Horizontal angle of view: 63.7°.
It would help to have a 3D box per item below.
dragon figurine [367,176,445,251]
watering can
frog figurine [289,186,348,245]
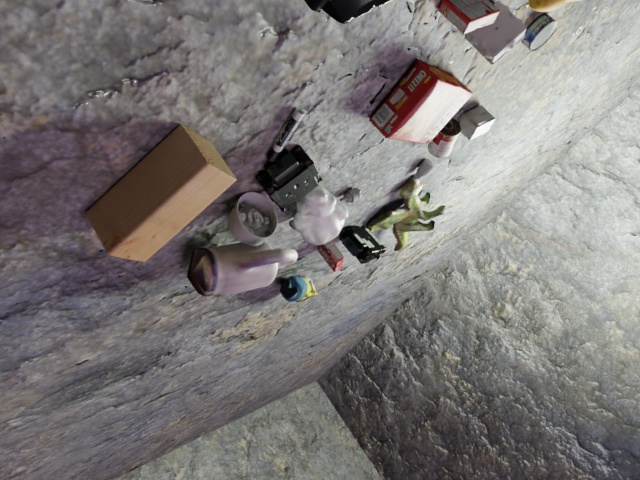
[{"bbox_3d":[0.255,-0.064,1.701,0.243,0.125,0.401,-5,143,-27],"label":"dragon figurine"},{"bbox_3d":[-0.185,0.066,1.146,0.225,0.105,0.344,-7,172,-26],"label":"watering can"},{"bbox_3d":[0.004,-0.061,1.210,0.138,0.124,0.157,-8,162,-18],"label":"frog figurine"}]
